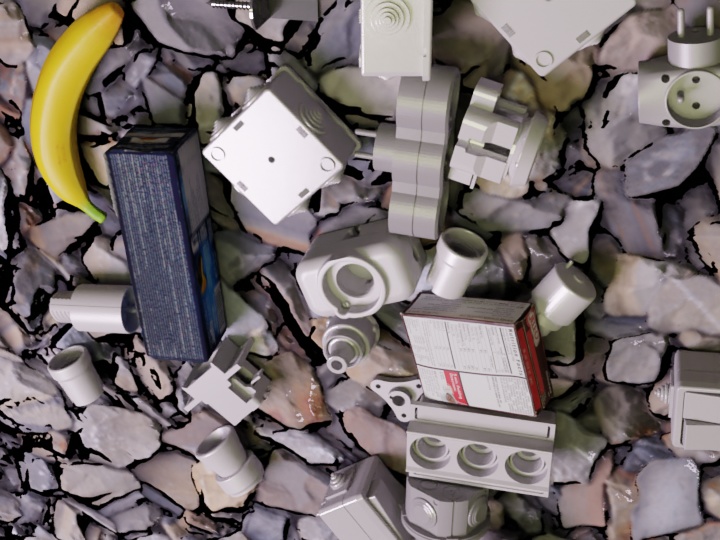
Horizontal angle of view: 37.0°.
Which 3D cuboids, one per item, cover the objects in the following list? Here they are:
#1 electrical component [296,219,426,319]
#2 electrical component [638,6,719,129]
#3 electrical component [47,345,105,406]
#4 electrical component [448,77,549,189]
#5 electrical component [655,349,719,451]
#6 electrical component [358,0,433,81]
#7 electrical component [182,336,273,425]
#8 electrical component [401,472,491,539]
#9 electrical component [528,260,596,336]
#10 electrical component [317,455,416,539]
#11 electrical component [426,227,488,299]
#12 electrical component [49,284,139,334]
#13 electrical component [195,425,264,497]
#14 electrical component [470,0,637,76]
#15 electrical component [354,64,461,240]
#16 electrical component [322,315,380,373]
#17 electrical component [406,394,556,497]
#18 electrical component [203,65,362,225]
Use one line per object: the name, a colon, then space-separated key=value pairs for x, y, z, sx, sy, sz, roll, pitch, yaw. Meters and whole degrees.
electrical component: x=0.000 y=0.000 z=0.874 sx=0.095 sy=0.059 sz=0.053 roll=-13 pitch=115 yaw=22
electrical component: x=0.230 y=-0.141 z=0.735 sx=0.077 sy=0.044 sz=0.079 roll=-1 pitch=119 yaw=16
electrical component: x=-0.269 y=0.101 z=1.023 sx=0.040 sy=0.040 sz=0.046 roll=-10 pitch=121 yaw=21
electrical component: x=0.104 y=-0.095 z=0.791 sx=0.057 sy=0.058 sz=0.078 roll=20 pitch=123 yaw=8
electrical component: x=0.284 y=0.106 z=0.854 sx=0.096 sy=0.061 sz=0.061 roll=3 pitch=120 yaw=14
electrical component: x=0.024 y=-0.185 z=0.737 sx=0.048 sy=0.099 sz=0.099 roll=0 pitch=120 yaw=1
electrical component: x=-0.119 y=0.104 z=0.980 sx=0.064 sy=0.042 sz=0.081 roll=43 pitch=122 yaw=-12
electrical component: x=0.078 y=0.205 z=0.961 sx=0.080 sy=0.080 sz=0.051 roll=7 pitch=116 yaw=12
electrical component: x=0.153 y=0.029 z=0.859 sx=0.040 sy=0.040 sz=0.078 roll=34 pitch=123 yaw=-5
electrical component: x=0.009 y=0.220 z=0.999 sx=0.061 sy=0.061 sz=0.096 roll=-28 pitch=109 yaw=28
electrical component: x=0.076 y=-0.005 z=0.863 sx=0.040 sy=0.040 sz=0.046 roll=23 pitch=128 yaw=2
electrical component: x=-0.243 y=0.034 z=0.973 sx=0.081 sy=0.043 sz=0.043 roll=2 pitch=120 yaw=15
electrical component: x=-0.124 y=0.182 z=1.025 sx=0.045 sy=0.045 sz=0.055 roll=-25 pitch=110 yaw=27
electrical component: x=0.130 y=-0.193 z=0.730 sx=0.100 sy=0.048 sz=0.100 roll=44 pitch=124 yaw=-15
electrical component: x=0.031 y=-0.091 z=0.816 sx=0.074 sy=0.052 sz=0.138 roll=10 pitch=122 yaw=10
electrical component: x=-0.012 y=0.064 z=0.913 sx=0.048 sy=0.062 sz=0.048 roll=7 pitch=121 yaw=12
electrical component: x=0.106 y=0.146 z=0.927 sx=0.121 sy=0.063 sz=0.078 roll=7 pitch=121 yaw=12
electrical component: x=-0.062 y=-0.095 z=0.843 sx=0.100 sy=0.048 sz=0.100 roll=45 pitch=121 yaw=-12
